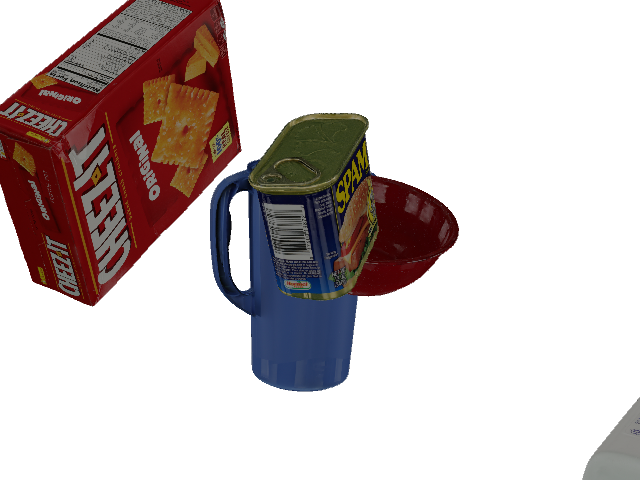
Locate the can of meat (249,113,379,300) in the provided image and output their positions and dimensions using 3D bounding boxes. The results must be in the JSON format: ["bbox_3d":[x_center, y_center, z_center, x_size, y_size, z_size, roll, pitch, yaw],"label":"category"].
[{"bbox_3d":[0.000,-0.022,0.685,0.057,0.084,0.102,2,32,19],"label":"can of meat"}]

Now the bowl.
[{"bbox_3d":[0.033,0.001,0.906,0.162,0.055,0.162,6,28,-3],"label":"bowl"}]

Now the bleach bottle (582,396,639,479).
[{"bbox_3d":[0.247,0.105,0.628,0.103,0.068,0.250,19,29,32],"label":"bleach bottle"}]

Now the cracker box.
[{"bbox_3d":[-0.150,-0.079,0.836,0.072,0.164,0.213,20,49,22],"label":"cracker box"}]

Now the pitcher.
[{"bbox_3d":[-0.027,0.034,1.147,0.149,0.243,0.144,8,14,22],"label":"pitcher"}]
